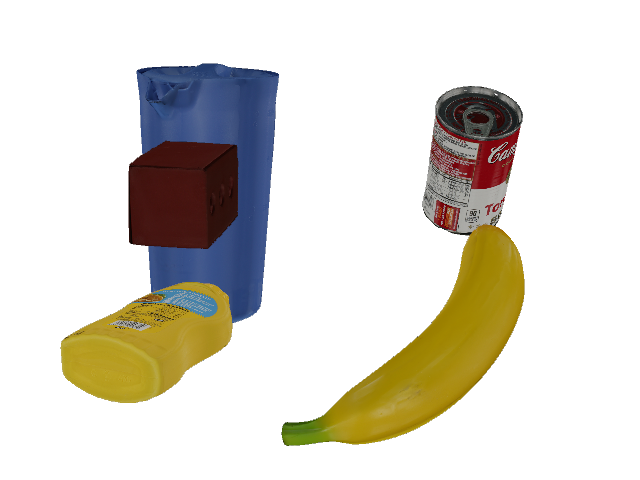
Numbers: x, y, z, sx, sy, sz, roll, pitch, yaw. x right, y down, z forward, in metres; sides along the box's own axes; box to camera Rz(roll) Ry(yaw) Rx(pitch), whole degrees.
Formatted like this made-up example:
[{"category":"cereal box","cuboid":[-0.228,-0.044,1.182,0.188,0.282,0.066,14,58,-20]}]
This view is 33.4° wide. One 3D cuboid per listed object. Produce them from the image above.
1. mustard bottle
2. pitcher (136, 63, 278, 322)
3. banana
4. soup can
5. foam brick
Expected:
[{"category":"mustard bottle","cuboid":[-0.131,0.078,0.922,0.096,0.058,0.191,6,17,23]},{"category":"pitcher","cuboid":[-0.103,-0.049,1.035,0.149,0.243,0.145,-2,15,-16]},{"category":"banana","cuboid":[0.063,0.046,0.551,0.070,0.037,0.197,18,41,34]},{"category":"soup can","cuboid":[0.120,-0.063,0.858,0.068,0.102,0.068,2,42,-2]},{"category":"foam brick","cuboid":[-0.087,-0.031,0.690,0.051,0.053,0.078,5,18,9]}]
